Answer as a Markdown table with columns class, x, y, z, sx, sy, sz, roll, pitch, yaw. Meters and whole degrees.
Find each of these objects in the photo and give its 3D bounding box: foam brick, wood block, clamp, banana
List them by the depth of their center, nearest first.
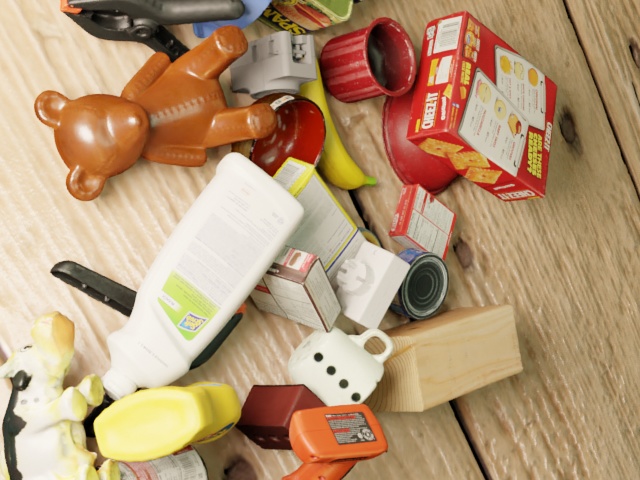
| class | x | y | z | sx | sy | sz | roll | pitch | yaw |
| --- | --- | --- | --- | --- | --- | --- | --- | --- | --- |
| clamp | -0.161 | -0.217 | 1.023 | 0.171 | 0.120 | 0.039 | 11 | 56 | -41 |
| clamp | -0.162 | 0.078 | 1.033 | 0.209 | 0.036 | 0.164 | -21 | 100 | -41 |
| foam brick | -0.038 | 0.186 | 1.116 | 0.053 | 0.078 | 0.051 | 46 | 53 | -32 |
| banana | 0.005 | -0.133 | 1.237 | 0.198 | 0.037 | 0.069 | 65 | 30 | -19 |
| wood block | 0.148 | 0.142 | 1.303 | 0.205 | 0.091 | 0.090 | -11 | 92 | -45 |

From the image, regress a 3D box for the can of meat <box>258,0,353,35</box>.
| class | x | y | z | sx | sy | sz | roll | pitch | yaw |
| --- | --- | --- | --- | --- | --- | --- | --- | --- | --- |
| can of meat | -0.024 | -0.273 | 1.188 | 0.101 | 0.084 | 0.057 | 26 | 67 | -41 |

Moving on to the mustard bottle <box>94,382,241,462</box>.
| class | x | y | z | sx | sy | sz | roll | pitch | yaw |
| --- | --- | --- | --- | --- | --- | --- | --- | --- | --- |
| mustard bottle | -0.124 | 0.160 | 0.967 | 0.191 | 0.096 | 0.058 | 22 | 50 | -77 |

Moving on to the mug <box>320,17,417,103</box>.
| class | x | y | z | sx | sy | sz | roll | pitch | yaw |
| --- | --- | --- | --- | --- | --- | --- | --- | --- | --- |
| mug | 0.059 | -0.217 | 1.267 | 0.093 | 0.082 | 0.117 | 51 | 52 | -28 |

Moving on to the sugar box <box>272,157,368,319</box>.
| class | x | y | z | sx | sy | sz | roll | pitch | yaw |
| --- | --- | --- | --- | --- | --- | --- | --- | --- | --- |
| sugar box | -0.008 | 0.001 | 1.157 | 0.093 | 0.048 | 0.176 | -51 | 138 | -14 |

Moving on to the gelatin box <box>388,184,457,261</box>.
| class | x | y | z | sx | sy | sz | roll | pitch | yaw |
| --- | --- | --- | --- | --- | --- | --- | --- | --- | --- |
| gelatin box | 0.130 | -0.019 | 1.350 | 0.089 | 0.030 | 0.073 | 34 | 63 | -38 |

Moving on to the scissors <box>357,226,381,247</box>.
| class | x | y | z | sx | sy | sz | roll | pitch | yaw |
| --- | --- | --- | --- | --- | --- | --- | --- | --- | --- |
| scissors | 0.025 | -0.031 | 1.254 | 0.096 | 0.016 | 0.202 | -26 | 103 | -46 |

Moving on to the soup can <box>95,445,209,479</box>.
| class | x | y | z | sx | sy | sz | roll | pitch | yaw |
| --- | --- | --- | --- | --- | --- | --- | --- | --- | --- |
| soup can | -0.162 | 0.231 | 0.990 | 0.102 | 0.069 | 0.068 | -9 | 91 | -46 |

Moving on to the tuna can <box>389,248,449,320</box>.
| class | x | y | z | sx | sy | sz | roll | pitch | yaw |
| --- | --- | --- | --- | --- | --- | --- | --- | --- | --- |
| tuna can | 0.119 | 0.054 | 1.311 | 0.085 | 0.034 | 0.086 | -10 | 106 | -39 |

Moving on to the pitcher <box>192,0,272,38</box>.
| class | x | y | z | sx | sy | sz | roll | pitch | yaw |
| --- | --- | --- | --- | --- | --- | --- | --- | --- | --- |
| pitcher | -0.152 | -0.315 | 1.029 | 0.242 | 0.145 | 0.149 | 19 | 64 | -40 |

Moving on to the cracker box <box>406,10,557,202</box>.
| class | x | y | z | sx | sy | sz | roll | pitch | yaw |
| --- | --- | --- | --- | --- | --- | --- | --- | --- | --- |
| cracker box | 0.207 | -0.161 | 1.338 | 0.213 | 0.072 | 0.164 | 27 | 67 | -42 |

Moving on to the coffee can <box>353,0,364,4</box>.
| class | x | y | z | sx | sy | sz | roll | pitch | yaw |
| --- | --- | --- | --- | --- | --- | --- | --- | --- | --- |
| coffee can | 0.007 | -0.348 | 1.217 | 0.140 | 0.103 | 0.103 | 26 | 67 | -41 |

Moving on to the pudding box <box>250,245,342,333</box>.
| class | x | y | z | sx | sy | sz | roll | pitch | yaw |
| --- | --- | --- | --- | --- | --- | --- | --- | --- | --- |
| pudding box | -0.034 | 0.046 | 1.102 | 0.039 | 0.090 | 0.113 | -64 | 154 | -22 |

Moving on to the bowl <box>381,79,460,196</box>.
| class | x | y | z | sx | sy | sz | roll | pitch | yaw |
| --- | --- | --- | --- | --- | --- | --- | --- | --- | --- |
| bowl | 0.151 | -0.138 | 1.370 | 0.161 | 0.055 | 0.162 | 8 | 78 | -44 |

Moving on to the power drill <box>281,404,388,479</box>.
| class | x | y | z | sx | sy | sz | roll | pitch | yaw |
| --- | --- | --- | --- | --- | --- | --- | --- | --- | --- |
| power drill | -0.033 | 0.238 | 1.051 | 0.184 | 0.188 | 0.057 | 0 | 50 | -40 |

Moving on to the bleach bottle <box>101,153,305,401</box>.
| class | x | y | z | sx | sy | sz | roll | pitch | yaw |
| --- | --- | --- | --- | --- | --- | --- | --- | --- | --- |
| bleach bottle | -0.123 | 0.041 | 1.000 | 0.102 | 0.068 | 0.250 | 39 | 68 | -3 |
